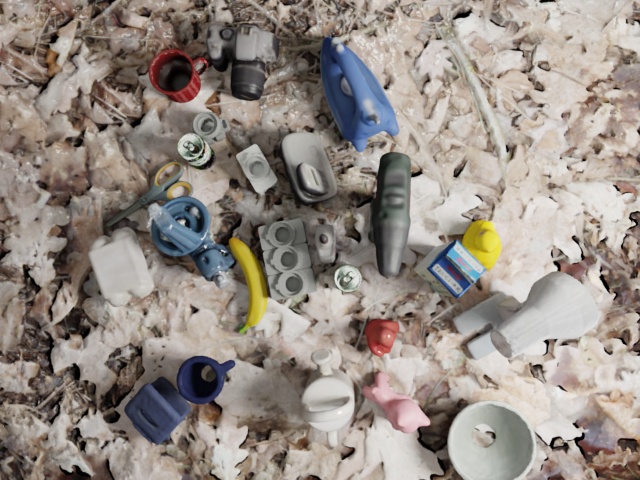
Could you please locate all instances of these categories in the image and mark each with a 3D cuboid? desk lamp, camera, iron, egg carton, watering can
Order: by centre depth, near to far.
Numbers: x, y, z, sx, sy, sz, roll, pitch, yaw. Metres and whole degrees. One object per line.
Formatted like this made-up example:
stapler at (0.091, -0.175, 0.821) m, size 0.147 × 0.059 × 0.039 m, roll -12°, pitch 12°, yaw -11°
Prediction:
desk lamp at (0.372, 0.151, 1.050) m, size 0.203 × 0.213 × 0.118 m, roll -30°, pitch 85°, yaw 0°
watering can at (0.011, 0.296, 1.065) m, size 0.101 × 0.194 × 0.173 m, roll -30°, pitch 85°, yaw 0°
iron at (0.062, -0.313, 1.129) m, size 0.118 × 0.141 × 0.258 m, roll -27°, pitch 86°, yaw 1°
egg carton at (-0.402, 0.055, 1.160) m, size 0.107 × 0.069 × 0.150 m, roll -22°, pitch 86°, yaw 1°
camera at (-0.161, -0.361, 1.162) m, size 0.143 × 0.101 × 0.137 m, roll 5°, pitch 86°, yaw 3°

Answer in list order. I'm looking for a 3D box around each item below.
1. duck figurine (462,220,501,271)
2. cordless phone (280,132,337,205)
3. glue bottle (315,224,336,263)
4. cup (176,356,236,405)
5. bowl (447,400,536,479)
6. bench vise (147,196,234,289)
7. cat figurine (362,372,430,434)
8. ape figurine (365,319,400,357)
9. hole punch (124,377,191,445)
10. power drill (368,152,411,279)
duck figurine at (0.324, 0.010, 1.125) m, size 0.077 × 0.086 × 0.105 m, roll 2°, pitch 86°, yaw 3°
cordless phone at (-0.027, -0.147, 1.100) m, size 0.094 × 0.185 × 0.147 m, roll -23°, pitch 85°, yaw 1°
glue bottle at (0.010, 0.004, 1.095) m, size 0.037 × 0.173 × 0.078 m, roll -5°, pitch 86°, yaw 2°
cup at (-0.214, 0.262, 1.126) m, size 0.118 × 0.095 × 0.092 m, roll -28°, pitch 85°, yaw 0°
bowl at (0.323, 0.387, 1.107) m, size 0.167 × 0.075 × 0.167 m, roll 0°, pitch 86°, yaw 2°
bench vise at (-0.239, -0.008, 1.082) m, size 0.207 × 0.220 × 0.121 m, roll 35°, pitch 88°, yaw 4°
cat figurine at (0.144, 0.320, 1.097) m, size 0.128 × 0.118 × 0.067 m, roll 40°, pitch 89°, yaw 4°
ape figurine at (0.124, 0.189, 1.119) m, size 0.078 × 0.092 × 0.076 m, roll -38°, pitch 85°, yaw 0°
hole punch at (-0.324, 0.343, 1.127) m, size 0.108 × 0.091 × 0.101 m, roll 44°, pitch 89°, yaw 4°
power drill at (0.132, -0.041, 1.075) m, size 0.075 × 0.208 × 0.230 m, roll 3°, pitch 86°, yaw 3°
